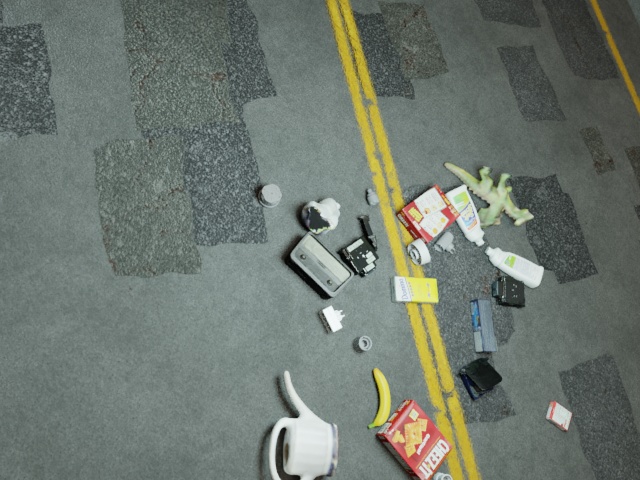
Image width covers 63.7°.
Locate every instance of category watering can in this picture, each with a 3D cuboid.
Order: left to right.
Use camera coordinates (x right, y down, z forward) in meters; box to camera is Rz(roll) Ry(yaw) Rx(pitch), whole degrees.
[{"bbox_3d":[-0.044,0.598,1.606,0.224,0.102,0.354,13,67,-17],"label":"watering can"}]

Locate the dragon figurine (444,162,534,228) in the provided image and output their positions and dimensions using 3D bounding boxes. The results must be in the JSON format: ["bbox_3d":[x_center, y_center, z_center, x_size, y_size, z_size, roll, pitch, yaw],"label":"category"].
[{"bbox_3d":[0.701,-0.171,2.180,0.410,0.120,0.246,16,72,3],"label":"dragon figurine"}]

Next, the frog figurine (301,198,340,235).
[{"bbox_3d":[0.006,-0.096,1.901,0.137,0.120,0.162,27,28,-1],"label":"frog figurine"}]
